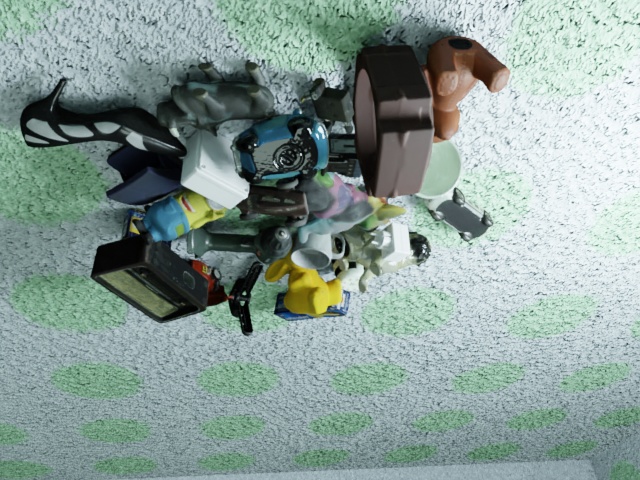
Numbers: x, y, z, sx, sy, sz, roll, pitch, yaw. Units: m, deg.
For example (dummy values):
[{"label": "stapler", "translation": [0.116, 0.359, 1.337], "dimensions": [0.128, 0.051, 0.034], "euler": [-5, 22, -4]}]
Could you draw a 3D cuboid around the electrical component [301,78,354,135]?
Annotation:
[{"label": "electrical component", "translation": [0.012, -0.217, 0.894], "dimensions": [0.078, 0.045, 0.102], "euler": [22, 153, 22]}]

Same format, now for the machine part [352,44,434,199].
[{"label": "machine part", "translation": [0.110, -0.182, 0.840], "dimensions": [0.087, 0.201, 0.201], "euler": [-6, 142, -4]}]

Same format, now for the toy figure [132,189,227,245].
[{"label": "toy figure", "translation": [-0.257, -0.054, 1.006], "dimensions": [0.180, 0.089, 0.082], "euler": [-32, 107, -20]}]

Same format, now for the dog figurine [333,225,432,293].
[{"label": "dog figurine", "translation": [0.138, 0.007, 1.192], "dimensions": [0.190, 0.172, 0.121], "euler": [-27, 171, -34]}]

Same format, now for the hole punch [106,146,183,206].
[{"label": "hole punch", "translation": [-0.311, -0.110, 0.968], "dimensions": [0.142, 0.092, 0.115], "euler": [-28, 141, 20]}]

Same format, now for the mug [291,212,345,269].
[{"label": "mug", "translation": [-0.002, -0.003, 1.121], "dimensions": [0.110, 0.107, 0.080], "euler": [3, 147, 3]}]

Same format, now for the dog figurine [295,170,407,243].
[{"label": "dog figurine", "translation": [0.055, -0.081, 1.045], "dimensions": [0.219, 0.108, 0.191], "euler": [-10, 140, -3]}]

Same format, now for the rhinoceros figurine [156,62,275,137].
[{"label": "rhinoceros figurine", "translation": [-0.169, -0.220, 0.864], "dimensions": [0.190, 0.073, 0.112], "euler": [-8, 153, -1]}]

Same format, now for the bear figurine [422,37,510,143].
[{"label": "bear figurine", "translation": [0.206, -0.219, 0.870], "dimensions": [0.120, 0.132, 0.195], "euler": [-3, 136, -11]}]

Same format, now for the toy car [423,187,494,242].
[{"label": "toy car", "translation": [0.299, -0.057, 1.148], "dimensions": [0.201, 0.056, 0.073], "euler": [28, 124, -38]}]

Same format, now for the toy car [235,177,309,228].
[{"label": "toy car", "translation": [-0.099, -0.072, 0.982], "dimensions": [0.053, 0.202, 0.089], "euler": [-25, 115, -39]}]

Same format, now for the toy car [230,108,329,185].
[{"label": "toy car", "translation": [-0.069, -0.161, 0.908], "dimensions": [0.162, 0.103, 0.109], "euler": [-12, 129, -3]}]

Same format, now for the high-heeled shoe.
[{"label": "high-heeled shoe", "translation": [-0.359, -0.161, 0.887], "dimensions": [0.248, 0.086, 0.145], "euler": [29, 121, -21]}]

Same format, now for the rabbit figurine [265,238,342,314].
[{"label": "rabbit figurine", "translation": [-0.037, 0.071, 1.209], "dimensions": [0.163, 0.173, 0.122], "euler": [2, -164, 40]}]

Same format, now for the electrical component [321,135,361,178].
[{"label": "electrical component", "translation": [0.058, -0.154, 0.975], "dimensions": [0.119, 0.075, 0.047], "euler": [-1, 141, -11]}]

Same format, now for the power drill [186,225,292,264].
[{"label": "power drill", "translation": [-0.160, -0.001, 1.088], "dimensions": [0.207, 0.086, 0.232], "euler": [-1, 170, -3]}]

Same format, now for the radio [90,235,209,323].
[{"label": "radio", "translation": [-0.331, 0.082, 1.080], "dimensions": [0.131, 0.073, 0.229], "euler": [-15, 145, 16]}]

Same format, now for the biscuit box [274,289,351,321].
[{"label": "biscuit box", "translation": [-0.023, 0.157, 1.325], "dimensions": [0.203, 0.063, 0.059], "euler": [-14, 144, 40]}]

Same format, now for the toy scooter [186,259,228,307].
[{"label": "toy scooter", "translation": [-0.276, 0.110, 1.263], "dimensions": [0.135, 0.075, 0.183], "euler": [8, 143, -17]}]
